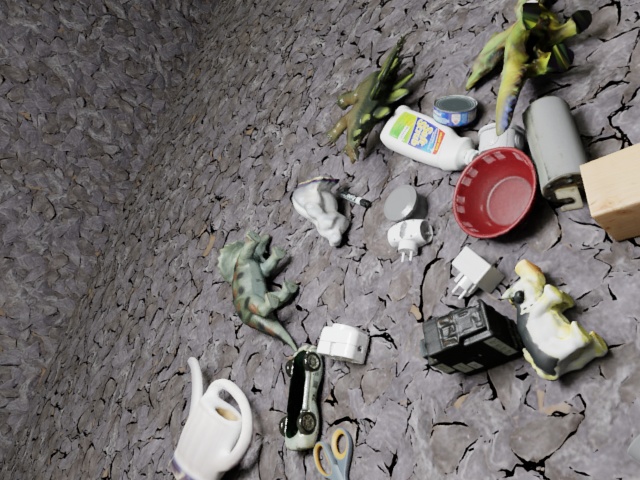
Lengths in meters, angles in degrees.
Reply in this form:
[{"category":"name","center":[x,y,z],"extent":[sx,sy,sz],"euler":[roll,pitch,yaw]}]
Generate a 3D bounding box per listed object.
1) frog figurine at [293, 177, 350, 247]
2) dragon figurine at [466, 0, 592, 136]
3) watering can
[{"category":"frog figurine","center":[0.004,-0.060,1.190],"extent":[0.122,0.137,0.160],"euler":[-9,86,5]},{"category":"dragon figurine","center":[0.360,-0.344,0.975],"extent":[0.414,0.122,0.241],"euler":[-58,8,-11]},{"category":"watering can","center":[-0.258,0.412,1.153],"extent":[0.349,0.103,0.226],"euler":[17,78,53]}]
